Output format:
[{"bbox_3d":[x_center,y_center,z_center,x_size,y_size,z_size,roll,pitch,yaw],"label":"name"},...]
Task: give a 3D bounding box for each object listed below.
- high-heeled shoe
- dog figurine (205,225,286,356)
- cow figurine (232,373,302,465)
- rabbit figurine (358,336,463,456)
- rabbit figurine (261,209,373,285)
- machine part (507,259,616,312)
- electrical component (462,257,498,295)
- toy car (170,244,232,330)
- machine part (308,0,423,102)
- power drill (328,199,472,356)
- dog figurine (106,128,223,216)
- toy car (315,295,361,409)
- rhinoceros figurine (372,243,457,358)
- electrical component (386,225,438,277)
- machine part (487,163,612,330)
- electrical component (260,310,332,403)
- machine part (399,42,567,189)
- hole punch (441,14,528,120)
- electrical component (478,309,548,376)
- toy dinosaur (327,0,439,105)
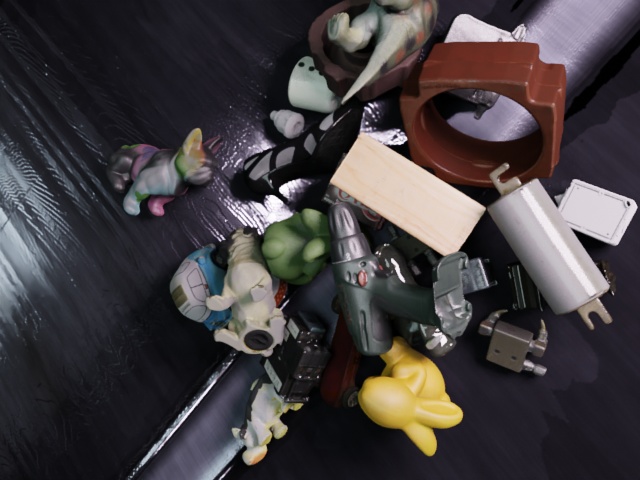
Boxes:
[{"bbox_3d":[-0.034,-0.169,0.938,0.248,0.086,0.145,-49,54,11],"label":"high-heeled shoe"},{"bbox_3d":[-0.116,0.085,0.933,0.121,0.191,0.172,-4,122,2],"label":"dog figurine"},{"bbox_3d":[-0.107,0.318,0.967,0.098,0.068,0.167,38,103,29],"label":"cow figurine"},{"bbox_3d":[0.119,0.238,0.794,0.162,0.173,0.122,42,104,26],"label":"rabbit figurine"},{"bbox_3d":[-0.002,-0.003,0.885,0.170,0.159,0.121,-9,75,12],"label":"rabbit figurine"},{"bbox_3d":[0.339,0.058,0.758,0.139,0.039,0.084,-8,81,28],"label":"machine part"},{"bbox_3d":[0.208,0.055,0.779,0.075,0.119,0.047,-20,80,24],"label":"electrical component"},{"bbox_3d":[-0.224,0.094,0.997,0.109,0.103,0.161,-37,68,40],"label":"toy car"},{"bbox_3d":[0.071,-0.304,0.852,0.179,0.056,0.179,-2,69,5],"label":"machine part"},{"bbox_3d":[0.099,0.053,0.745,0.207,0.086,0.231,-2,99,41],"label":"power drill"},{"bbox_3d":[-0.297,-0.153,1.051,0.219,0.108,0.191,-39,70,17],"label":"dog figurine"},{"bbox_3d":[0.047,0.180,0.897,0.089,0.053,0.202,20,97,47],"label":"toy car"},{"bbox_3d":[0.137,0.093,0.825,0.112,0.073,0.190,-44,69,38],"label":"rhinoceros figurine"},{"bbox_3d":[0.147,0.009,0.865,0.063,0.021,0.094,-37,73,22],"label":"electrical component"},{"bbox_3d":[0.297,0.009,0.708,0.079,0.079,0.243,-35,80,23],"label":"machine part"},{"bbox_3d":[-0.040,0.190,0.913,0.115,0.058,0.134,46,118,50],"label":"electrical component"},{"bbox_3d":[0.220,-0.165,0.729,0.202,0.200,0.087,11,60,28],"label":"machine part"},{"bbox_3d":[0.224,-0.263,0.801,0.116,0.092,0.142,23,104,-5],"label":"hole punch"},{"bbox_3d":[0.283,0.146,0.784,0.102,0.045,0.078,14,124,29],"label":"electrical component"},{"bbox_3d":[0.120,-0.355,0.770,0.131,0.192,0.404,5,83,58],"label":"toy dinosaur"}]
